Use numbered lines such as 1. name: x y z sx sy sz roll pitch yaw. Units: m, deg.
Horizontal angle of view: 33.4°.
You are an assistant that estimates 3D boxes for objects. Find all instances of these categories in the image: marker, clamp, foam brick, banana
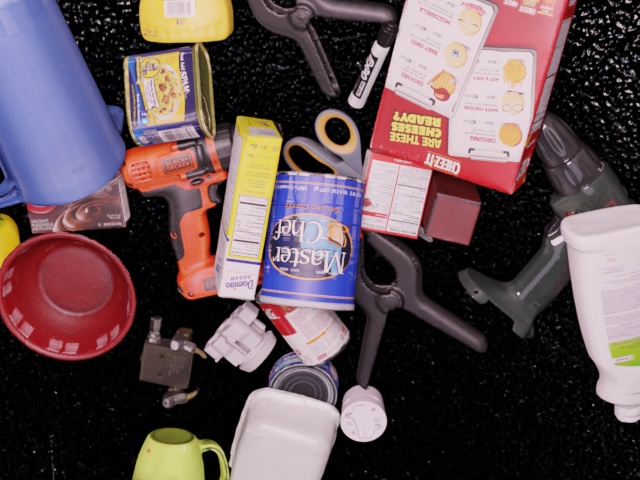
1. marker: 0.056 -0.185 1.124 0.020 0.020 0.121 19 141 -6
2. clamp: 0.094 0.067 1.239 0.165 0.036 0.210 -14 108 15
3. foam brick: 0.144 -0.036 1.180 0.053 0.078 0.051 13 112 -1
4. banana: -0.384 0.043 1.234 0.037 0.069 0.198 34 118 24
5. clamp: -0.016 -0.230 1.132 0.171 0.039 0.120 28 115 -2

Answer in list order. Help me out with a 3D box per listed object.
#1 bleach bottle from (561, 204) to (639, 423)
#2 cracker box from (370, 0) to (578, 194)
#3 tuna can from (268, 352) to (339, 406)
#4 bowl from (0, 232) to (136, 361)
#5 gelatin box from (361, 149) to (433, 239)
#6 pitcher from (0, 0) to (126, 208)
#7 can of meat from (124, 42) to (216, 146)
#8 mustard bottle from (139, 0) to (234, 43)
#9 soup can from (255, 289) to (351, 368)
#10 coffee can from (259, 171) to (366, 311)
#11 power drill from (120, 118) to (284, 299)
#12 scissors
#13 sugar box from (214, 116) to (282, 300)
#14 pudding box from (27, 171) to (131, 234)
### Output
1. bleach bottle: 0.323 0.090 1.162 0.102 0.068 0.251 -11 115 -1
2. cracker box: 0.158 -0.177 1.103 0.164 0.072 0.214 20 113 20
3. tuna can: -0.020 0.179 1.290 0.086 0.033 0.086 1 111 1
4. bowl: -0.289 0.057 1.241 0.162 0.055 0.162 1 111 1
5. gelatin box: 0.080 -0.051 1.185 0.073 0.030 0.089 10 102 -11
6. pitcher: -0.300 -0.154 1.067 0.145 0.149 0.243 -7 135 8
7. can of meat: -0.160 -0.154 1.139 0.084 0.057 0.102 -8 75 7
8. mustard bottle: -0.143 -0.302 1.096 0.096 0.058 0.192 1 111 10
9. soup can: -0.019 0.089 1.237 0.068 0.068 0.102 -32 107 13
10. coffee can: -0.008 0.001 1.144 0.103 0.103 0.140 5 89 0
11. power drill: -0.114 -0.036 1.201 0.184 0.057 0.187 -13 108 4
12. scissors: 0.057 -0.077 1.199 0.201 0.016 0.096 24 110 -7
13. sugar box: -0.077 -0.034 1.125 0.048 0.093 0.176 5 108 -10
14. pudding box: -0.276 -0.058 1.205 0.113 0.039 0.090 -5 111 4
